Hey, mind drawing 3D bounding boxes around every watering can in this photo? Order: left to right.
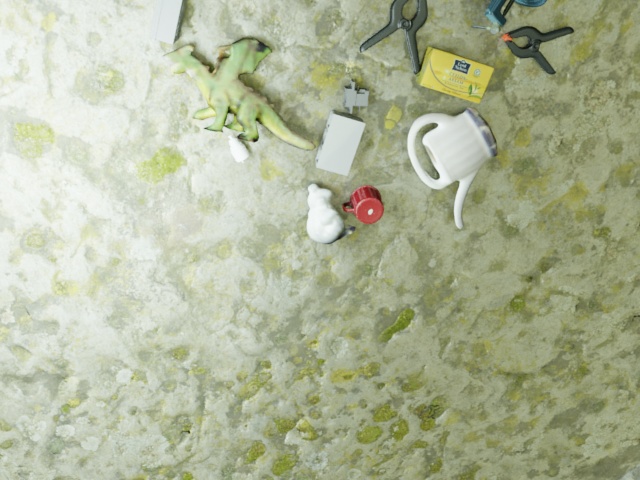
[{"bbox_3d":[0.380,-0.208,1.396,0.223,0.106,0.343,-32,113,9],"label":"watering can"}]

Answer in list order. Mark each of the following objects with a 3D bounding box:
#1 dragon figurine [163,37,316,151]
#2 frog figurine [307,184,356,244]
[{"bbox_3d":[-0.186,-0.379,1.286,0.410,0.124,0.240,11,105,-10],"label":"dragon figurine"},{"bbox_3d":[0.004,-0.071,1.415,0.123,0.139,0.157,-37,114,-5],"label":"frog figurine"}]
